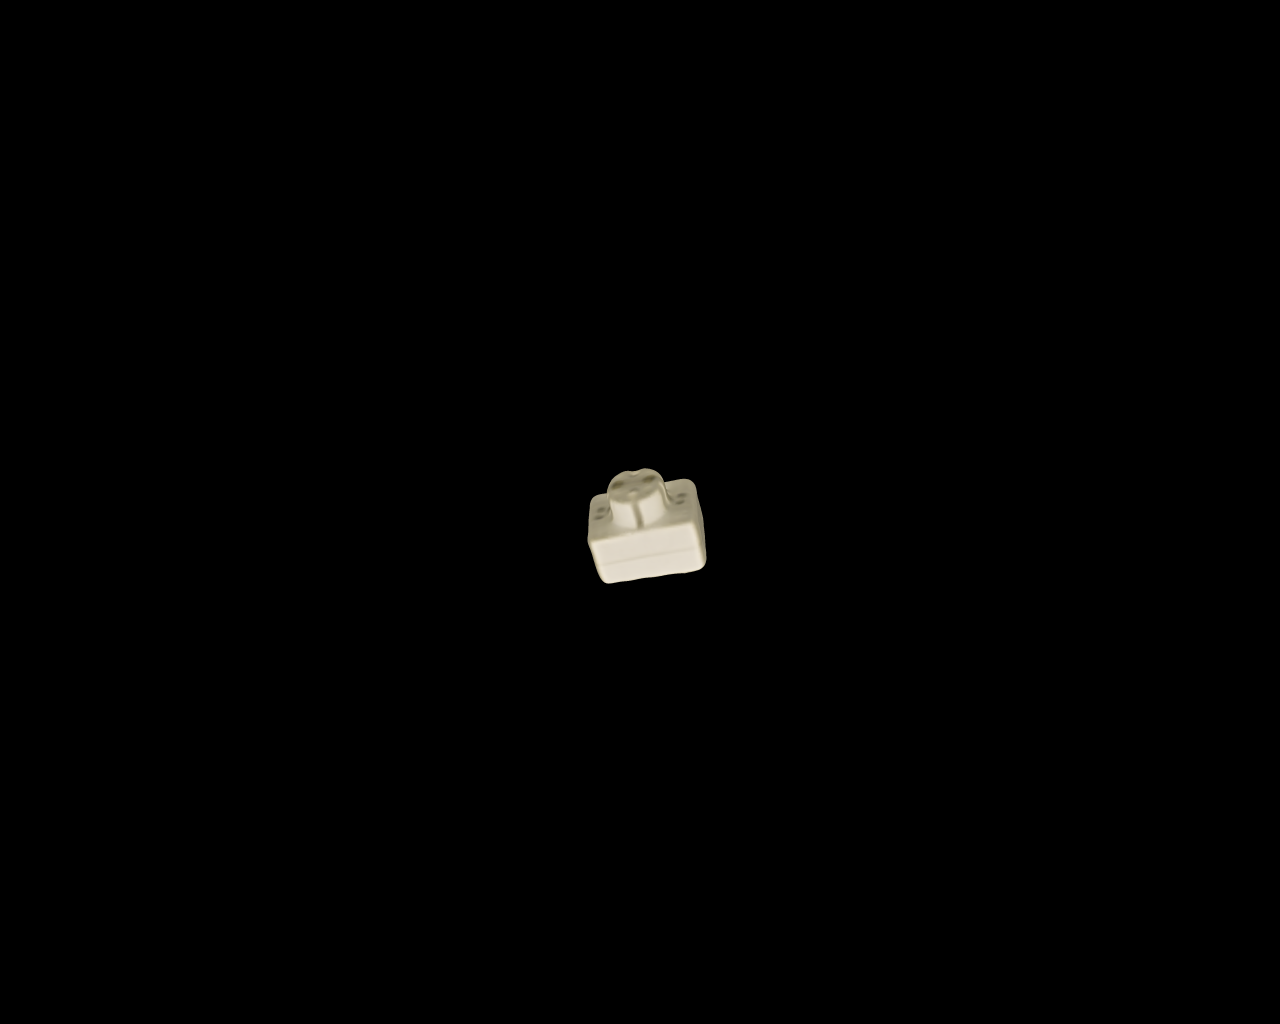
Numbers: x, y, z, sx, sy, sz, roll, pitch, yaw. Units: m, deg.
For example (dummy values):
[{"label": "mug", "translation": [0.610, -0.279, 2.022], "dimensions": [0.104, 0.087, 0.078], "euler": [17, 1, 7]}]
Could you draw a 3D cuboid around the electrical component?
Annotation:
[{"label": "electrical component", "translation": [0.001, -0.003, 0.650], "dimensions": [0.066, 0.076, 0.047], "euler": [-10, 36, 8]}]
